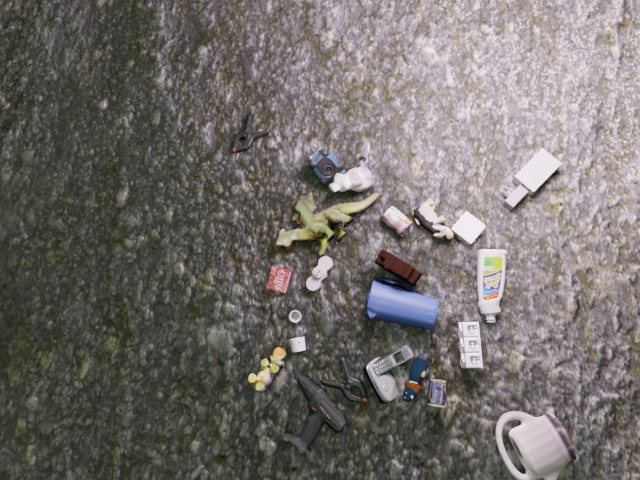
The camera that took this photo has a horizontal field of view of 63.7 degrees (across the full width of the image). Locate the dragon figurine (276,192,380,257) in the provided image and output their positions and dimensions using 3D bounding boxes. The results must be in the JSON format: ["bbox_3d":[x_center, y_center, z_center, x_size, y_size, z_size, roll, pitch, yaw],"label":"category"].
[{"bbox_3d":[0.006,-0.098,1.940,0.414,0.120,0.245,-43,67,-13],"label":"dragon figurine"}]

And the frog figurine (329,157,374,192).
[{"bbox_3d":[0.120,-0.217,1.925,0.161,0.137,0.122,-43,104,-22],"label":"frog figurine"}]

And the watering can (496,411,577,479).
[{"bbox_3d":[0.709,0.703,1.635,0.224,0.103,0.352,-26,74,0],"label":"watering can"}]
